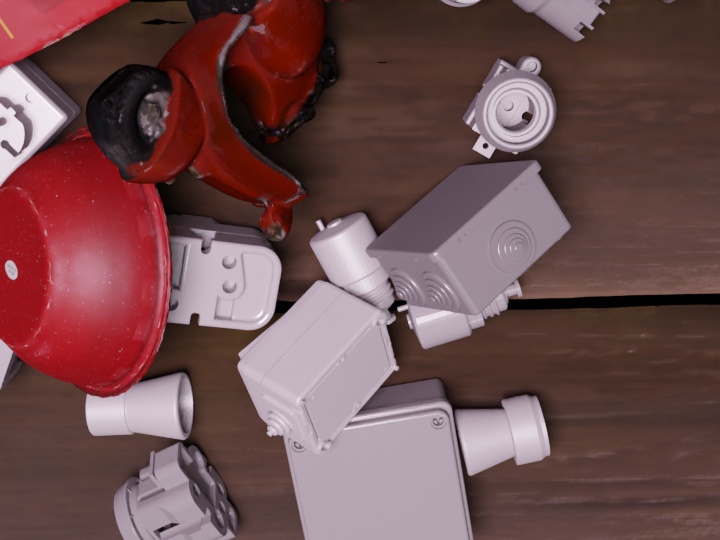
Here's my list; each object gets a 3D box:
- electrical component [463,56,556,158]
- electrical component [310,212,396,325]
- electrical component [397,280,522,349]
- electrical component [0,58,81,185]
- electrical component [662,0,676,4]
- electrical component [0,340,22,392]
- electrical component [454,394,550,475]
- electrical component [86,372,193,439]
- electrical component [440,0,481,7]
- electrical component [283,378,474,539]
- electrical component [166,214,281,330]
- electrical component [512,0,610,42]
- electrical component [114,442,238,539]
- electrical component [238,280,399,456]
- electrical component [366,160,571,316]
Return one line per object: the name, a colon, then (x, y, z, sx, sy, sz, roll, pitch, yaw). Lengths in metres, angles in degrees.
electrical component: (0.091, -0.097, 0.650, 0.048, 0.055, 0.066, 29, 103, -8)
electrical component: (0.000, 0.000, 0.683, 0.040, 0.040, 0.078, -27, 104, 6)
electrical component: (0.065, 0.023, 0.690, 0.078, 0.040, 0.040, -17, 105, 4)
electrical component: (-0.213, -0.084, 0.639, 0.066, 0.076, 0.047, -43, 102, 10)
electrical component: (0.162, -0.200, 0.599, 0.060, 0.108, 0.108, -32, 103, 14)
electrical component: (-0.261, 0.040, 0.683, 0.089, 0.055, 0.050, 21, 104, -6)
electrical component: (0.094, 0.108, 0.712, 0.055, 0.045, 0.045, -13, 105, 2)
electrical component: (-0.146, 0.090, 0.707, 0.065, 0.044, 0.044, -3, 105, 5)
electrical component: (0.061, -0.175, 0.633, 0.040, 0.046, 0.040, 0, 105, -1)
electrical component: (0.013, 0.137, 0.713, 0.109, 0.056, 0.108, -10, 105, 2)
electrical component: (-0.102, 0.000, 0.666, 0.095, 0.059, 0.053, 7, 105, -16)
electrical component: (0.120, -0.164, 0.641, 0.046, 0.040, 0.040, 33, 103, -16)
electrical component: (-0.126, 0.157, 0.715, 0.057, 0.058, 0.078, -25, 122, 9)
electrical component: (-0.032, 0.063, 0.664, 0.096, 0.061, 0.061, -47, 145, -25)
electrical component: (0.065, -0.019, 0.642, 0.100, 0.100, 0.048, -41, 108, -18)
